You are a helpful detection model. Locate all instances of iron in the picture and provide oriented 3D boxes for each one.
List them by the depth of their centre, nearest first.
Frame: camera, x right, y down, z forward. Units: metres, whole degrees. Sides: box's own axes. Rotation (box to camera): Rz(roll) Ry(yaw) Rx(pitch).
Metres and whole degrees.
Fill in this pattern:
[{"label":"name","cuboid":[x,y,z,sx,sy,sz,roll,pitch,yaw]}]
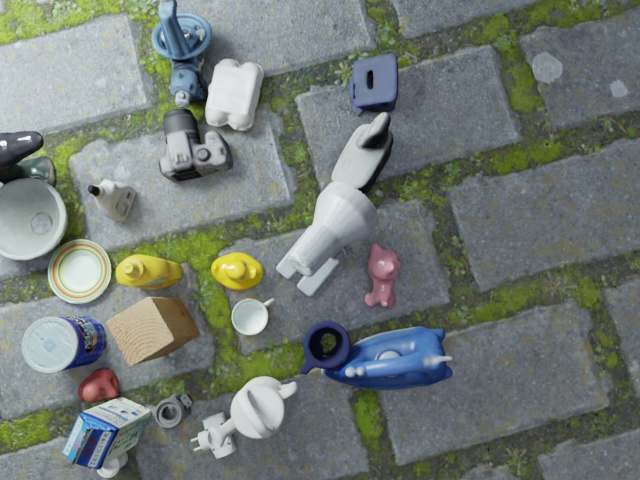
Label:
[{"label":"iron","cuboid":[0.128,0.240,1.098,0.258,0.141,0.119,-10,83,-1]}]

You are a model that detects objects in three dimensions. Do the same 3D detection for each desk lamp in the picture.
[{"label":"desk lamp","cuboid":[0.010,0.004,1.090,0.118,0.213,0.203,38,85,5]}]

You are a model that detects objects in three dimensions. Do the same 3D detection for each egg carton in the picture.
[{"label":"egg carton","cuboid":[-0.179,-0.304,1.199,0.107,0.069,0.150,10,84,2]}]

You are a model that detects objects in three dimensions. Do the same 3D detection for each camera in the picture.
[{"label":"camera","cuboid":[-0.265,-0.202,1.172,0.143,0.101,0.137,-13,83,-1]}]

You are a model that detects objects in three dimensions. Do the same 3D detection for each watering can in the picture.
[{"label":"watering can","cuboid":[-0.119,0.322,1.064,0.101,0.194,0.173,36,85,5]}]

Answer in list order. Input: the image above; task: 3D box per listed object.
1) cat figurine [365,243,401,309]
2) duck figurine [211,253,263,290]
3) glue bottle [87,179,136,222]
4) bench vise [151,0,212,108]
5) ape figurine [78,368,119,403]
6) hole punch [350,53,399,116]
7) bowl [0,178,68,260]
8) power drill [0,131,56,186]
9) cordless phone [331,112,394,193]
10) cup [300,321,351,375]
[{"label":"cat figurine","cuboid":[0.126,0.072,1.129,0.067,0.118,0.128,1,83,1]},{"label":"duck figurine","cuboid":[-0.169,0.061,1.149,0.104,0.086,0.077,8,83,2]},{"label":"glue bottle","cuboid":[-0.415,-0.085,1.124,0.037,0.173,0.078,20,84,3]},{"label":"bench vise","cuboid":[-0.266,-0.380,1.133,0.121,0.220,0.207,-19,83,-1]},{"label":"ape figurine","cuboid":[-0.437,0.293,1.121,0.078,0.092,0.076,19,84,3]},{"label":"hole punch","cuboid":[0.112,-0.323,1.188,0.101,0.091,0.109,0,83,1]},{"label":"bowl","cuboid":[-0.587,-0.038,1.169,0.167,0.075,0.167,0,83,1]},{"label":"power drill","cuboid":[-0.609,-0.149,1.115,0.229,0.208,0.075,-13,83,-1]},{"label":"cordless phone","cuboid":[0.087,-0.174,1.124,0.094,0.185,0.148,26,84,4]},{"label":"cup","cuboid":[0.006,0.215,1.125,0.091,0.095,0.118,41,85,5]}]
